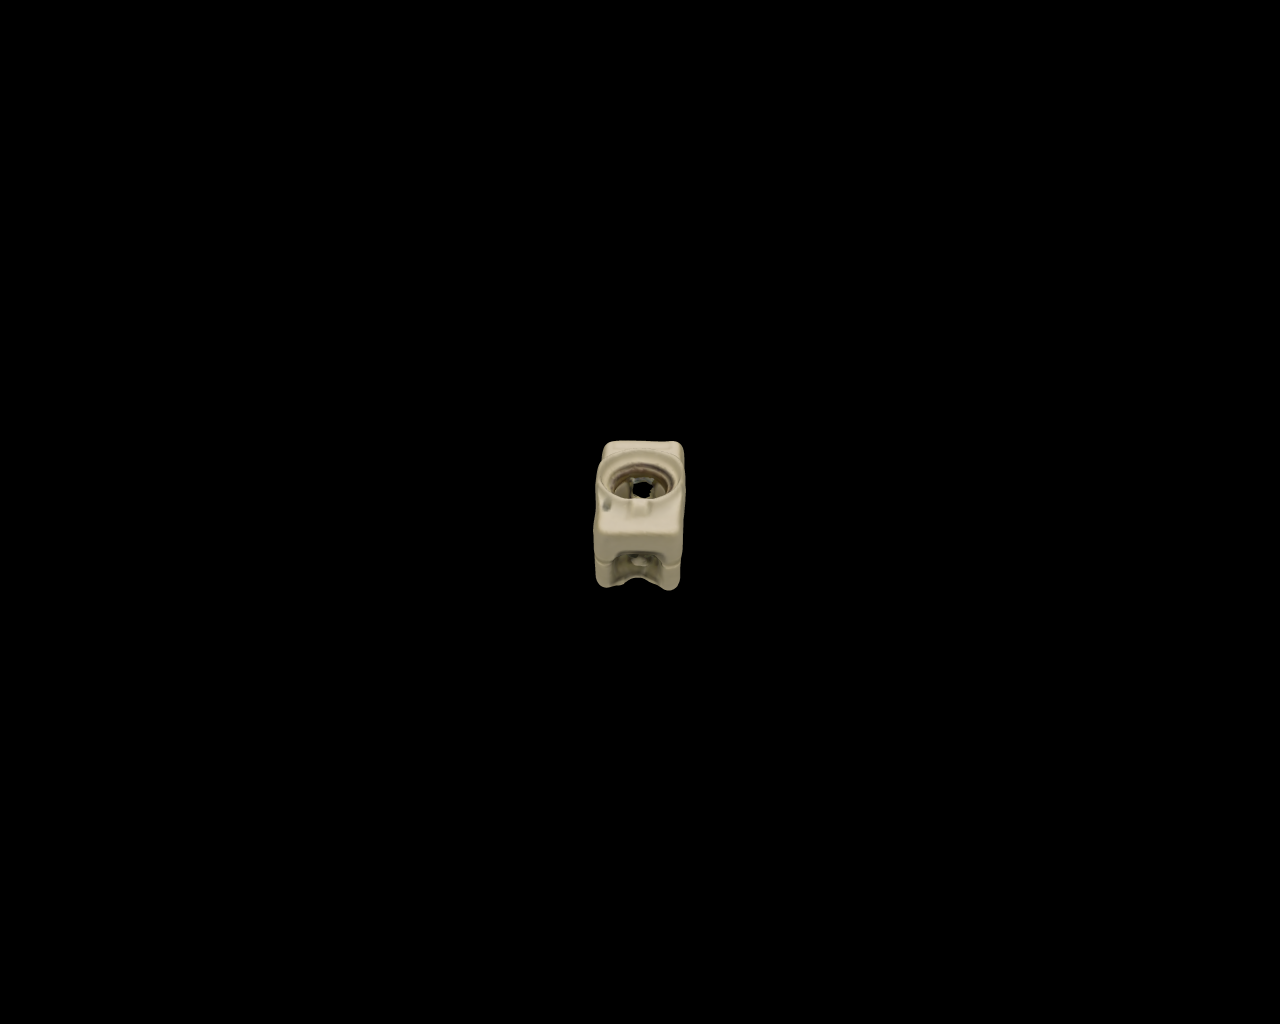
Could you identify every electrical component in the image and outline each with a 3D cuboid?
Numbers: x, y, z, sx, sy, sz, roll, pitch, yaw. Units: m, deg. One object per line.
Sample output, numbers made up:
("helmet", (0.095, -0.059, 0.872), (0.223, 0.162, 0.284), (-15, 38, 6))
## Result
("electrical component", (0.001, -0.003, 0.650), (0.050, 0.055, 0.090), (2, 40, 2))
